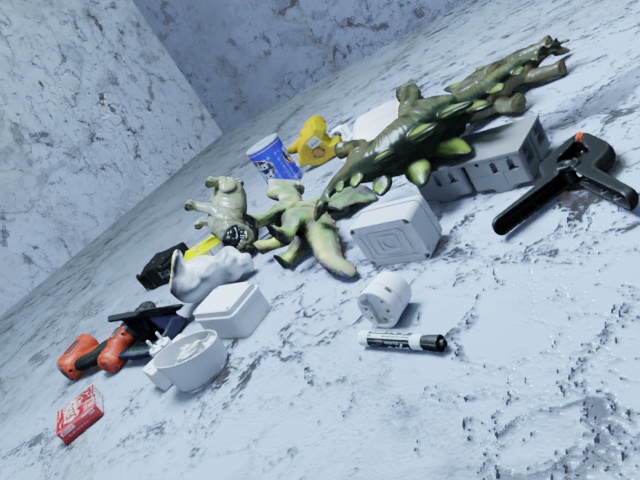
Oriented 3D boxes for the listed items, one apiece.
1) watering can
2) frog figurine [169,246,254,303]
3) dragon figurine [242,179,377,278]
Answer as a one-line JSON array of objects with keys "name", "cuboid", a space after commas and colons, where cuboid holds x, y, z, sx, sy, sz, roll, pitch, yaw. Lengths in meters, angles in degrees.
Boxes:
[{"name": "watering can", "cuboid": [0.163, -0.282, 1.236, 0.222, 0.102, 0.355, -19, 24, 30]}, {"name": "frog figurine", "cuboid": [-0.214, 0.071, 1.026, 0.159, 0.125, 0.135, 8, -25, -12]}, {"name": "dragon figurine", "cuboid": [0.003, -0.049, 0.975, 0.246, 0.120, 0.413, -36, 36, -26]}]
